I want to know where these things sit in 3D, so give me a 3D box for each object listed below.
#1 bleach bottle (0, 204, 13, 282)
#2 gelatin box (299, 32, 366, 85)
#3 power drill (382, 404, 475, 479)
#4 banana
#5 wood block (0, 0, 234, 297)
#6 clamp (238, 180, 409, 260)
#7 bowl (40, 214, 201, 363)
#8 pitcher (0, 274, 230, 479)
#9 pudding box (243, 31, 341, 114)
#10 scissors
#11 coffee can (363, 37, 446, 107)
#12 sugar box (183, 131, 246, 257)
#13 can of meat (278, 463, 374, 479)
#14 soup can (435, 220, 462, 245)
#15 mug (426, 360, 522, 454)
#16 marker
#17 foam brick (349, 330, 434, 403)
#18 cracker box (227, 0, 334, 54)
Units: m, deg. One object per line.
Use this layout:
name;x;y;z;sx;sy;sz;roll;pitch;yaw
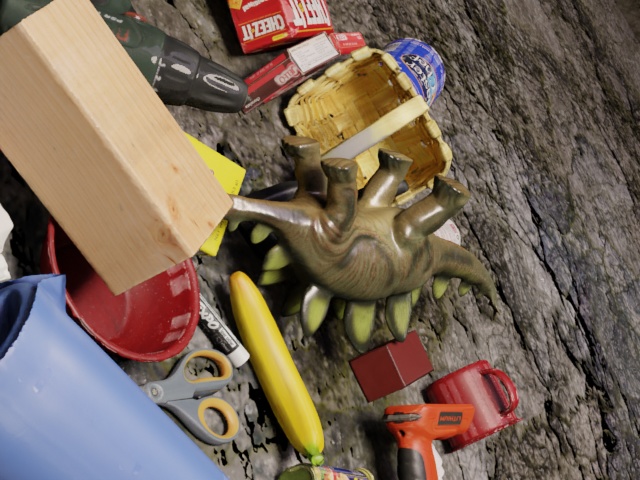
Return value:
bleach bottle;-0.288;-0.083;0.793;0.102;0.068;0.251;-24;89;-58
gelatin box;0.003;-0.220;1.295;0.073;0.089;0.030;-21;85;-58
power drill;0.127;0.264;1.102;0.184;0.057;0.187;12;71;-47
banana;-0.038;0.123;1.004;0.037;0.070;0.198;-21;72;-19
wood block;-0.170;-0.074;0.815;0.206;0.091;0.090;55;31;-15
clamp;-0.007;0.001;1.123;0.209;0.036;0.164;6;103;-36
bowl;-0.174;0.033;0.877;0.162;0.055;0.162;35;41;-38
pitcher;-0.172;0.156;0.736;0.242;0.149;0.145;49;18;-27
pudding box;-0.038;-0.191;1.211;0.039;0.090;0.113;57;31;-8
scissors;-0.130;0.145;0.895;0.201;0.016;0.096;-19;83;-58
coffee can;0.099;-0.198;1.406;0.103;0.103;0.140;56;32;-11
sugar box;-0.153;-0.060;0.958;0.176;0.048;0.093;31;71;-43
can of meat;0.009;0.257;0.975;0.083;0.058;0.102;21;50;-44
soup can;0.124;0.000;1.326;0.102;0.069;0.068;3;65;-55
mug;0.181;0.186;1.229;0.093;0.117;0.081;-15;73;-38
marker;-0.108;0.067;0.983;0.121;0.020;0.020;54;33;-15
foam brick;0.080;0.138;1.171;0.078;0.053;0.051;-16;81;-58
cracker box;-0.061;-0.332;1.239;0.164;0.072;0.214;-35;109;-68
